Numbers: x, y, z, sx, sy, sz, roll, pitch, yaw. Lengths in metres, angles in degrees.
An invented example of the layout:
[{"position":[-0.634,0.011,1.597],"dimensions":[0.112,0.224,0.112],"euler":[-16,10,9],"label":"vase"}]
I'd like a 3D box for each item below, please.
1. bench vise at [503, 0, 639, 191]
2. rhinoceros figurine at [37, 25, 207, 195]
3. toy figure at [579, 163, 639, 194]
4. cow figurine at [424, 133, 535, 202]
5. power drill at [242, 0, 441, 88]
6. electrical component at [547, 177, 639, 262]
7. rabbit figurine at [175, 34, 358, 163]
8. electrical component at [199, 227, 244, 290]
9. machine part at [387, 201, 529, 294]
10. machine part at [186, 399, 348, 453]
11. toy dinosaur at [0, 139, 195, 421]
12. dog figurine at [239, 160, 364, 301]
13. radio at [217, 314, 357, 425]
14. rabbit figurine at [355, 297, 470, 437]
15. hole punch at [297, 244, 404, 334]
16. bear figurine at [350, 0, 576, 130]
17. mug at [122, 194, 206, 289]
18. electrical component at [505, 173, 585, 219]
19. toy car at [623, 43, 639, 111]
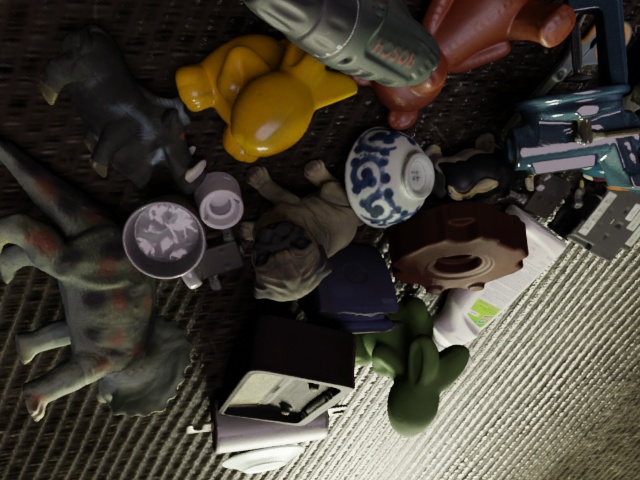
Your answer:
[{"position":[0.313,-0.170,0.593],"dimensions":[0.224,0.129,0.240],"euler":[-6,97,16],"label":"bench vise"},{"position":[-0.193,-0.121,0.547],"dimensions":[0.112,0.073,0.190],"euler":[-38,122,-6],"label":"rhinoceros figurine"},{"position":[0.381,-0.096,0.691],"dimensions":[0.058,0.155,0.064],"euler":[-25,125,-7],"label":"toy figure"},{"position":[0.221,-0.091,0.678],"dimensions":[0.167,0.098,0.068],"euler":[-13,116,-10],"label":"cow figurine"},{"position":[0.049,-0.239,0.443],"dimensions":[0.232,0.086,0.207],"euler":[14,92,-52],"label":"power drill"},{"position":[0.426,-0.035,0.801],"dimensions":[0.134,0.058,0.115],"euler":[22,113,-28],"label":"electrical component"},{"position":[-0.045,-0.133,0.522],"dimensions":[0.162,0.173,0.121],"euler":[-26,120,3],"label":"rabbit figurine"},{"position":[-0.127,0.020,0.676],"dimensions":[0.063,0.021,0.093],"euler":[-17,123,-9],"label":"electrical component"},{"position":[0.177,0.015,0.700],"dimensions":[0.179,0.056,0.179],"euler":[0,153,0],"label":"machine part"},{"position":[-0.076,0.270,0.808],"dimensions":[0.243,0.079,0.079],"euler":[-3,120,-17],"label":"machine part"},{"position":[-0.252,0.056,0.608],"dimensions":[0.192,0.131,0.404],"euler":[-14,117,-29],"label":"toy dinosaur"},{"position":[-0.003,0.001,0.604],"dimensions":[0.172,0.191,0.121],"euler":[-9,122,-15],"label":"dog figurine"},{"position":[-0.047,0.176,0.691],"dimensions":[0.131,0.073,0.229],"euler":[14,149,-13],"label":"radio"},{"position":[0.131,0.177,0.740],"dimensions":[0.121,0.170,0.159],"euler":[15,141,-29],"label":"rabbit figurine"},{"position":[0.037,0.063,0.704],"dimensions":[0.142,0.116,0.092],"euler":[4,110,-20],"label":"hole punch"},{"position":[0.138,-0.206,0.568],"dimensions":[0.196,0.132,0.120],"euler":[-41,116,1],"label":"bear figurine"},{"position":[-0.160,-0.003,0.593],"dimensions":[0.081,0.107,0.109],"euler":[-33,111,0],"label":"mug"},{"position":[0.321,-0.068,0.754],"dimensions":[0.102,0.045,0.078],"euler":[24,108,-28],"label":"electrical component"},{"position":[0.435,-0.242,0.671],"dimensions":[0.056,0.074,0.201],"euler":[25,110,-25],"label":"toy car"}]
